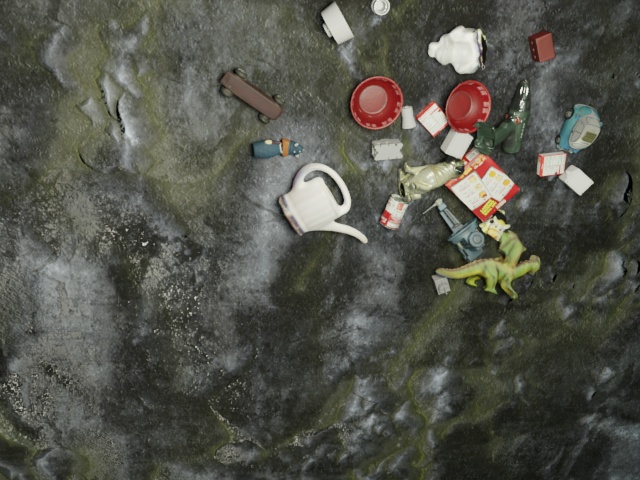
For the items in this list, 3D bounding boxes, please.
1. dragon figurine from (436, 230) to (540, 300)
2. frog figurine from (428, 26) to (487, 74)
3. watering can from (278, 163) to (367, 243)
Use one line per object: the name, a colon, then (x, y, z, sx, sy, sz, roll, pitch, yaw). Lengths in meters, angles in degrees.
dragon figurine: (0.635, 0.075, 1.874, 0.409, 0.123, 0.242, 18, 95, -19)
frog figurine: (0.406, -0.556, 1.520, 0.159, 0.125, 0.134, 3, 134, 31)
watering can: (0.005, -0.084, 1.676, 0.224, 0.106, 0.342, -26, 116, 7)
